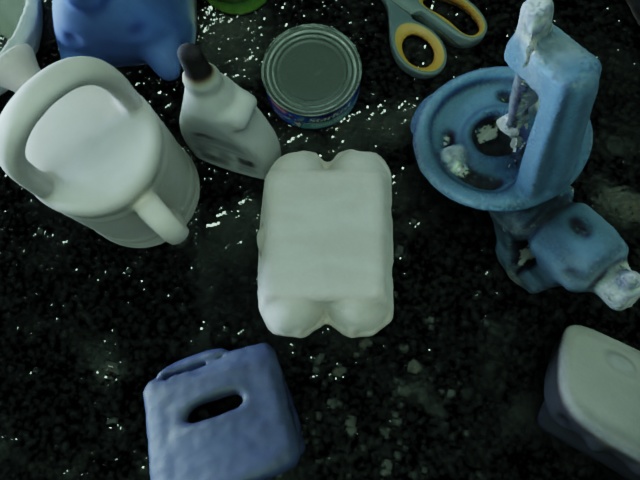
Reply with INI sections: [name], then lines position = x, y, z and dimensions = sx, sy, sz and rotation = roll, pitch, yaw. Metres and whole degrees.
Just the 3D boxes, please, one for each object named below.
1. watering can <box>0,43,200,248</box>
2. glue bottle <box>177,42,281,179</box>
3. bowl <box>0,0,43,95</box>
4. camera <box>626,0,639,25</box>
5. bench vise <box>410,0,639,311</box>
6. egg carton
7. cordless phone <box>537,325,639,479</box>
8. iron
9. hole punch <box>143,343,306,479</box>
[watering can]
position = -0.163, -0.065, 0.405
dimensions = 0.172, 0.194, 0.101
rotation = 22, 80, 6
[glue bottle]
position = -0.074, -0.094, 0.420
dimensions = 0.078, 0.173, 0.037
rotation = 19, 79, 6
[bowl]
position = -0.311, -0.179, 0.494
dimensions = 0.167, 0.075, 0.167
rotation = 0, 78, 1
[camera]
position = 0.348, -0.228, 0.476
dimensions = 0.137, 0.101, 0.143
rotation = -21, 78, -3
[bench vise]
position = 0.156, -0.056, 0.383
dimensions = 0.207, 0.220, 0.121
rotation = 36, 81, 8
[egg carton]
position = 0.004, 0.002, 0.451
dimensions = 0.107, 0.069, 0.150
rotation = -1, 78, 1
[cordless phone]
position = 0.232, 0.115, 0.363
dimensions = 0.147, 0.185, 0.094
rotation = 25, 80, 7
[iron]
position = -0.178, -0.265, 0.474
dimensions = 0.118, 0.141, 0.258
rotation = -6, 78, 0
[hole punch]
position = -0.073, 0.130, 0.415
dimensions = 0.108, 0.091, 0.101
rotation = -19, 78, -3
